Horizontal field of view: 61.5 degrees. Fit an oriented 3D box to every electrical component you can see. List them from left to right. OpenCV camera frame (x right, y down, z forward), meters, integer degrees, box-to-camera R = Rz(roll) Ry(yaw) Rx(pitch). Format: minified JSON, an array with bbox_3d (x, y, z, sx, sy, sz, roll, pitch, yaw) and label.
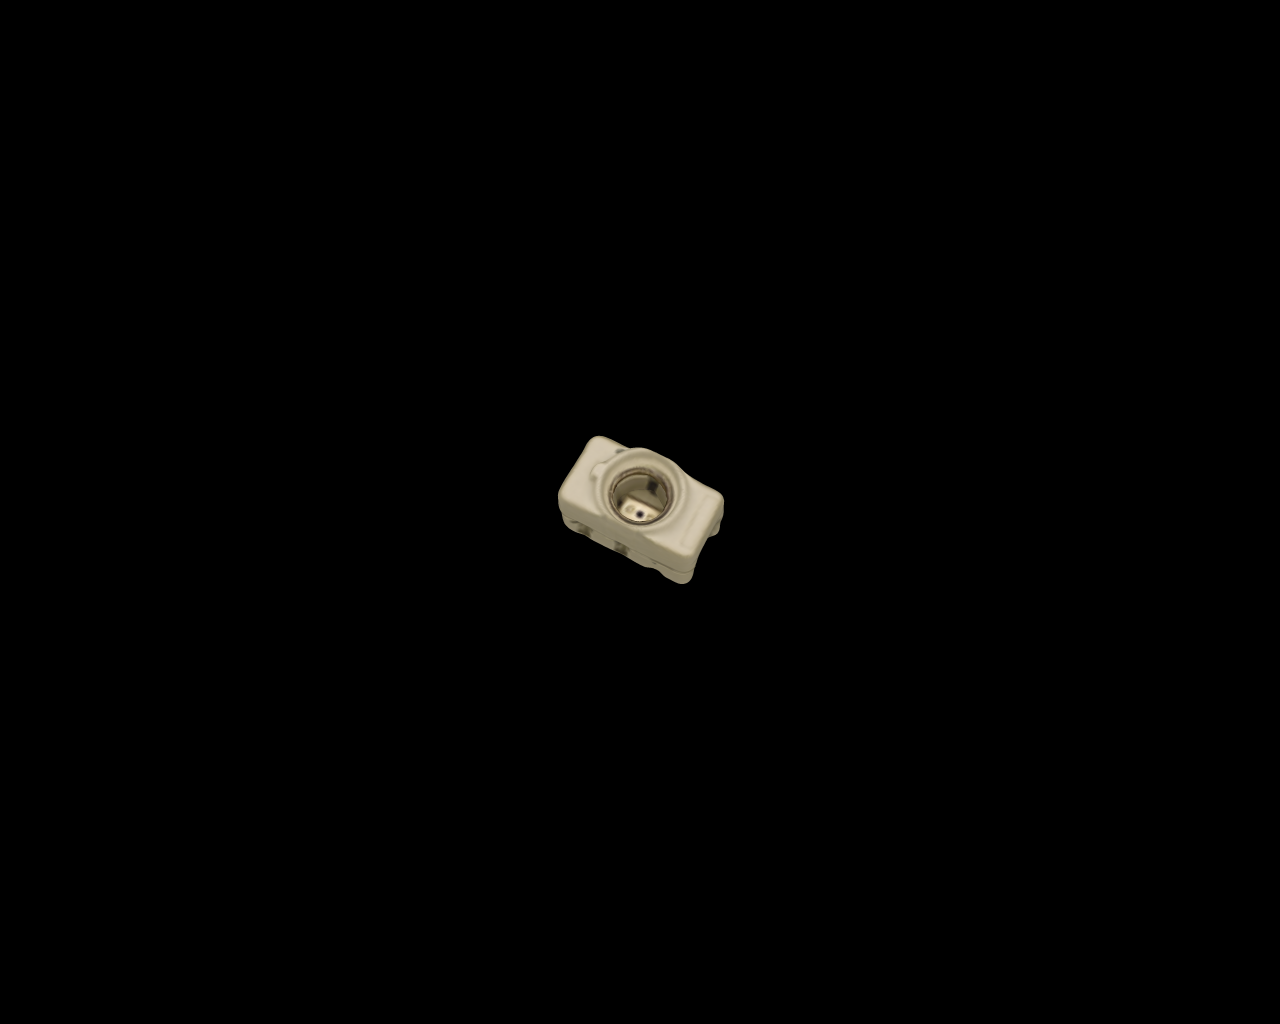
[{"bbox_3d":[0.001,-0.003,0.650,0.089,0.050,0.055,26,-20,11],"label":"electrical component"}]
